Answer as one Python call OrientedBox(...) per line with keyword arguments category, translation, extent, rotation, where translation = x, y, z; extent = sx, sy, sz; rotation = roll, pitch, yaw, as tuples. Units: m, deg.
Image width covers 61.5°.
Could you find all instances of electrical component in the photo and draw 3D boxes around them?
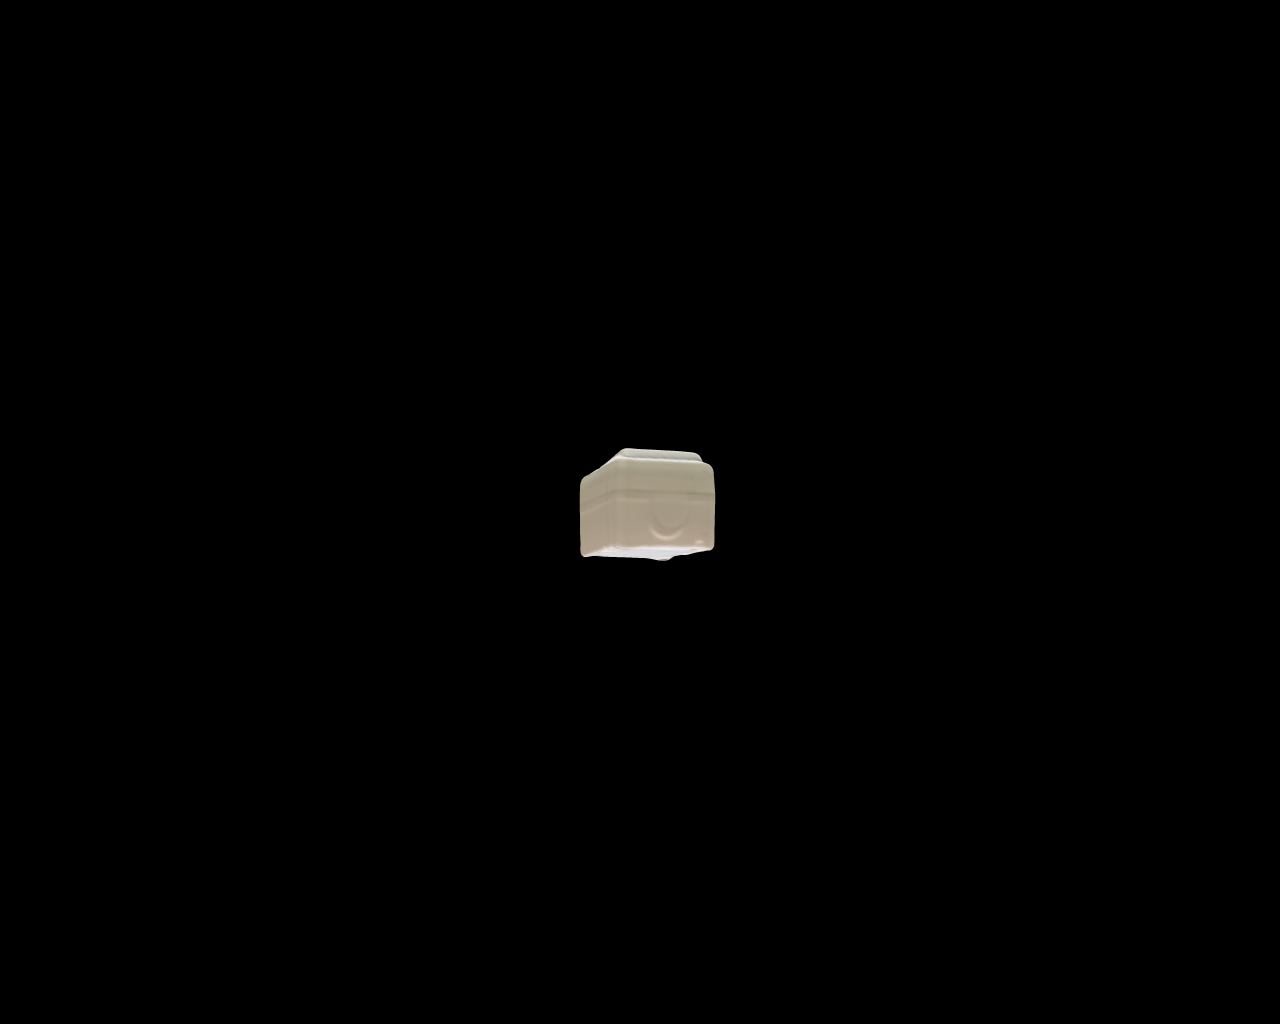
OrientedBox(category="electrical component", translation=(0.001, -0.003, 0.650), extent=(0.062, 0.061, 0.096), rotation=(2, -7, -19))
